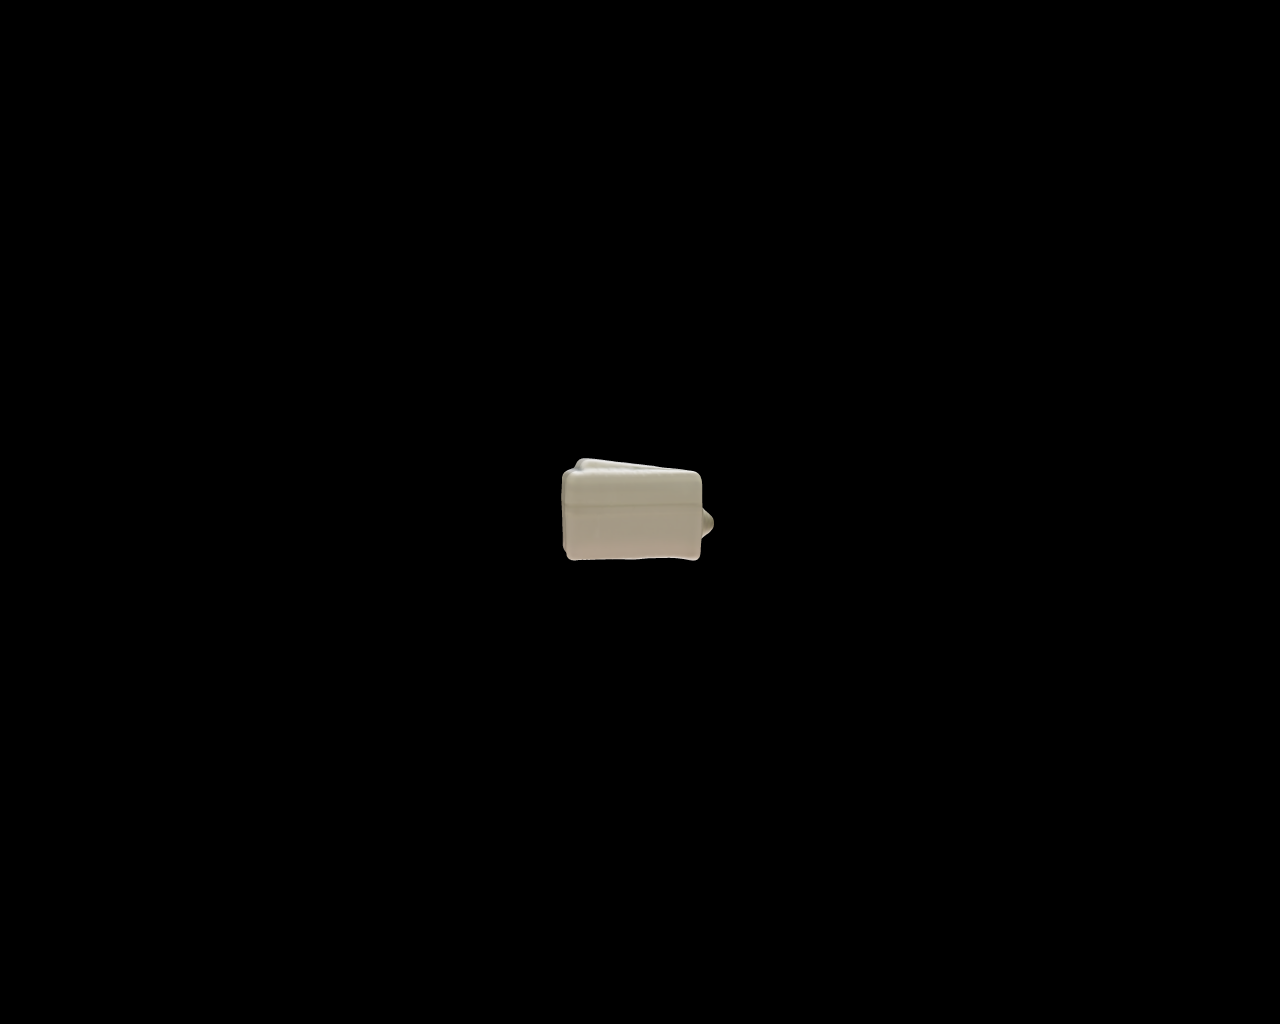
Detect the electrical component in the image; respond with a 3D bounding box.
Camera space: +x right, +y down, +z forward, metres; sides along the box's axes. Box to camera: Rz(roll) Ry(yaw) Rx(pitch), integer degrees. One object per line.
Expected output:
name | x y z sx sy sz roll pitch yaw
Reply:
electrical component | 0.001 -0.003 0.650 0.096 0.061 0.062 0 4 -7
